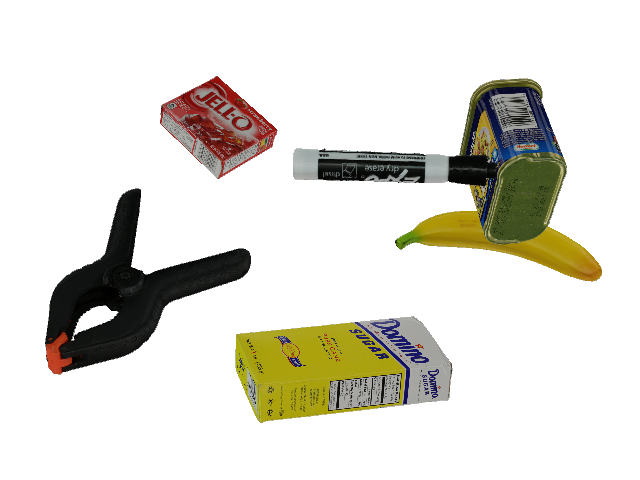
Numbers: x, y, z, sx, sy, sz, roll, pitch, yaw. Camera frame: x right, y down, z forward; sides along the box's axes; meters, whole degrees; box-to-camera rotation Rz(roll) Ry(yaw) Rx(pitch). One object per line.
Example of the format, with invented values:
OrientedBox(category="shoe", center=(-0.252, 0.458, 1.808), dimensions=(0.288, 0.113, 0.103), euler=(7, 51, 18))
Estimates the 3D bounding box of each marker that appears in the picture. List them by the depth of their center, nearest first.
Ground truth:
OrientedBox(category="marker", center=(0.044, -0.044, 0.640), dimensions=(0.121, 0.020, 0.020), euler=(2, 0, 5))

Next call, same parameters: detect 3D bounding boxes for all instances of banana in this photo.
OrientedBox(category="banana", center=(0.177, 0.003, 1.039), dimensions=(0.198, 0.037, 0.069), euler=(8, 47, 19))

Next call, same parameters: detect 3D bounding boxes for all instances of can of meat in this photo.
OrientedBox(category="can of meat", center=(0.148, -0.059, 0.826), dimensions=(0.057, 0.084, 0.102), euler=(-4, -40, -7))

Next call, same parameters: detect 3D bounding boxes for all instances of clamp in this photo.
OrientedBox(category="clamp", center=(-0.149, 0.028, 0.795), dimensions=(0.120, 0.039, 0.171), euler=(32, 49, 27))

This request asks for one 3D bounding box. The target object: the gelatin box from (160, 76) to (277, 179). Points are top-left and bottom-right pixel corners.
OrientedBox(category="gelatin box", center=(-0.098, -0.110, 1.023), dimensions=(0.073, 0.089, 0.030), euler=(-34, -22, -34))

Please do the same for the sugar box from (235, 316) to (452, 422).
OrientedBox(category="sugar box", center=(0.019, 0.112, 0.953), dimensions=(0.176, 0.048, 0.093), euler=(-7, 27, -15))
